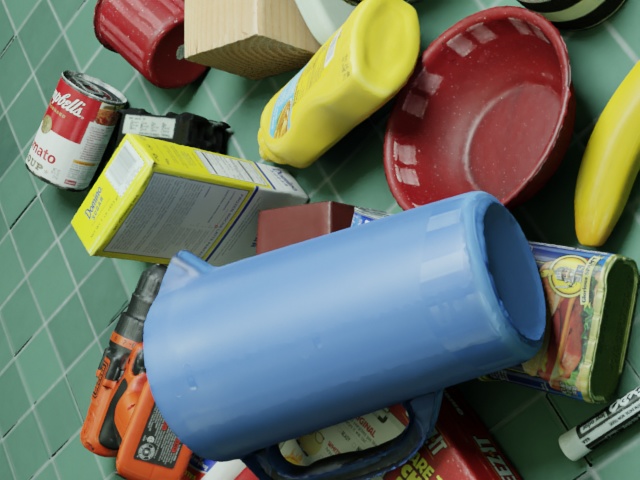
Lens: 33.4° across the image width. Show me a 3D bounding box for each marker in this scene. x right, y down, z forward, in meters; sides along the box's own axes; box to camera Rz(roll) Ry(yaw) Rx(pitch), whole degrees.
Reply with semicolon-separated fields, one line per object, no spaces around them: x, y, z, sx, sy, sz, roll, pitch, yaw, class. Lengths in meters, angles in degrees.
0.204;0.104;0.681;0.121;0.020;0.020;-42;59;28;marker

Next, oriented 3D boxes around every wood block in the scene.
-0.054;-0.252;0.903;0.091;0.090;0.206;-7;79;40;wood block

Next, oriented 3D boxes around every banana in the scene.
0.219;-0.085;0.679;0.198;0.037;0.070;-50;46;23;banana

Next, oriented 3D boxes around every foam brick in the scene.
-0.006;0.001;0.851;0.078;0.052;0.051;-7;80;38;foam brick

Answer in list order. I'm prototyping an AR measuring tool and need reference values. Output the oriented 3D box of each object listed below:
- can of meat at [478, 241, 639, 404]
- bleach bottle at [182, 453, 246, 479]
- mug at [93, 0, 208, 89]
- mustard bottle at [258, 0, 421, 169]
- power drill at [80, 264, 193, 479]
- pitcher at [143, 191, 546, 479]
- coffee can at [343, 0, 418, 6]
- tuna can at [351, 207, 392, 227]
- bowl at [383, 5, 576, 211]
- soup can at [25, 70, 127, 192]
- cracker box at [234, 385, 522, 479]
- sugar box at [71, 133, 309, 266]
0.156;0.052;0.705;0.084;0.057;0.102;10;91;38;can of meat
-0.072;0.167;0.873;0.251;0.067;0.103;-57;44;20;bleach bottle
-0.137;-0.198;0.977;0.117;0.093;0.082;-39;59;-13;mug
0.002;-0.108;0.834;0.192;0.058;0.096;-36;32;53;mustard bottle
-0.144;0.117;0.909;0.188;0.057;0.184;20;92;69;power drill
0.020;0.065;0.694;0.243;0.149;0.145;-20;51;28;pitcher
0.045;-0.263;0.812;0.103;0.102;0.140;-26;68;35;coffee can
0.063;0.002;0.771;0.086;0.085;0.034;18;97;40;tuna can
0.120;-0.077;0.740;0.162;0.055;0.162;-24;55;40;bowl
-0.242;-0.107;1.057;0.069;0.068;0.102;40;110;36;soup can
0.034;0.199;0.779;0.214;0.072;0.164;-49;57;23;cracker box
-0.100;-0.025;0.853;0.093;0.175;0.048;-52;57;22;sugar box
